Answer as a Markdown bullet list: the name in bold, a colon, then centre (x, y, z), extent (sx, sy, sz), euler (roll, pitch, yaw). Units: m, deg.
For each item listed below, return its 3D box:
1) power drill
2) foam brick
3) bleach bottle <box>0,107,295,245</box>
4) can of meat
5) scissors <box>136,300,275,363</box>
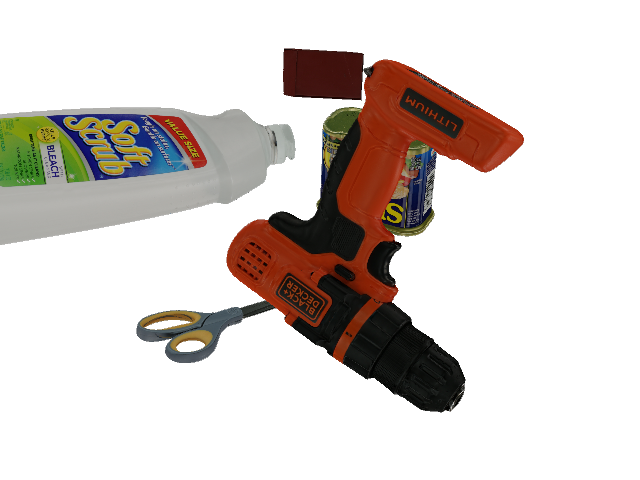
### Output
- **power drill**: centre (0.049, -0.006, 0.684), extent (0.184, 0.188, 0.057), euler (35, 13, 15)
- **foam brick**: centre (0.002, -0.181, 1.160), extent (0.078, 0.051, 0.053), euler (0, 11, -16)
- **bleach bottle**: centre (-0.144, -0.062, 0.806), extent (0.250, 0.102, 0.068), euler (-11, -32, -17)
- **can of meat**: centre (0.049, -0.061, 0.919), extent (0.102, 0.084, 0.057), euler (16, 35, 21)
- **scissors**: centre (-0.095, 0.092, 1.149), extent (0.201, 0.016, 0.096), euler (-6, 31, -22)
